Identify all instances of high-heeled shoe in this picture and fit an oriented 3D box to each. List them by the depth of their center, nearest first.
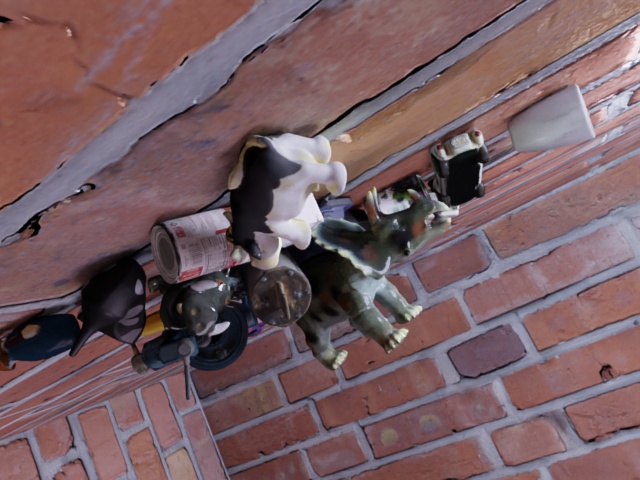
[{"bbox_3d":[-0.256,0.069,0.715,0.145,0.086,0.249,-56,-174,4],"label":"high-heeled shoe"}]

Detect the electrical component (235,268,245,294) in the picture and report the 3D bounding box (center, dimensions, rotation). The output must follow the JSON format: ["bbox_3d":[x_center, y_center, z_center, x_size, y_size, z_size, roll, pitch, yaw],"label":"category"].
[{"bbox_3d":[-0.164,0.072,0.906,0.119,0.047,0.075,-8,169,2],"label":"electrical component"}]

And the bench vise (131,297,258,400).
[{"bbox_3d":[-0.207,0.155,0.830,0.224,0.128,0.240,-13,180,-2],"label":"bench vise"}]

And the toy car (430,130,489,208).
[{"bbox_3d":[0.208,-0.103,0.811,0.073,0.056,0.201,-20,156,6],"label":"toy car"}]

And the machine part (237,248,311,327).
[{"bbox_3d":[-0.066,0.045,0.704,0.079,0.079,0.243,-23,-159,-8],"label":"machine part"}]

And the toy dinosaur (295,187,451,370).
[{"bbox_3d":[0.021,0.074,0.765,0.131,0.192,0.405,-36,178,-38],"label":"toy dinosaur"}]

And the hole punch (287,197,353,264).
[{"bbox_3d":[-0.002,-0.002,0.817,0.142,0.092,0.116,-28,167,38],"label":"hole punch"}]

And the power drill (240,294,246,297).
[{"bbox_3d":[-0.121,0.093,1.043,0.232,0.086,0.207,-32,176,-10],"label":"power drill"}]

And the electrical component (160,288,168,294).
[{"bbox_3d":[-0.195,0.062,0.820,0.102,0.045,0.078,-25,-161,21],"label":"electrical component"}]

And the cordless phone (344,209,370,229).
[{"bbox_3d":[0.053,-0.004,0.979,0.089,0.146,0.184,13,-151,7],"label":"cordless phone"}]

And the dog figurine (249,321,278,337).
[{"bbox_3d":[-0.170,0.164,1.212,0.192,0.108,0.219,-28,170,16],"label":"dog figurine"}]

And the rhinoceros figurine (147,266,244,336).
[{"bbox_3d":[-0.146,0.065,0.662,0.112,0.073,0.190,-12,-165,-1],"label":"rhinoceros figurine"}]

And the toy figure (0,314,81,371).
[{"bbox_3d":[-0.396,0.142,0.701,0.154,0.064,0.058,-18,-154,-12],"label":"toy figure"}]

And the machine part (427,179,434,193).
[{"bbox_3d":[0.239,-0.113,0.952,0.084,0.039,0.139,-19,171,-2],"label":"machine part"}]

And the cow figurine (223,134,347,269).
[{"bbox_3d":[-0.054,-0.029,0.517,0.098,0.068,0.167,3,139,-32],"label":"cow figurine"}]

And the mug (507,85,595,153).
[{"bbox_3d":[0.340,-0.171,0.797,0.107,0.080,0.109,-17,-179,29],"label":"mug"}]
